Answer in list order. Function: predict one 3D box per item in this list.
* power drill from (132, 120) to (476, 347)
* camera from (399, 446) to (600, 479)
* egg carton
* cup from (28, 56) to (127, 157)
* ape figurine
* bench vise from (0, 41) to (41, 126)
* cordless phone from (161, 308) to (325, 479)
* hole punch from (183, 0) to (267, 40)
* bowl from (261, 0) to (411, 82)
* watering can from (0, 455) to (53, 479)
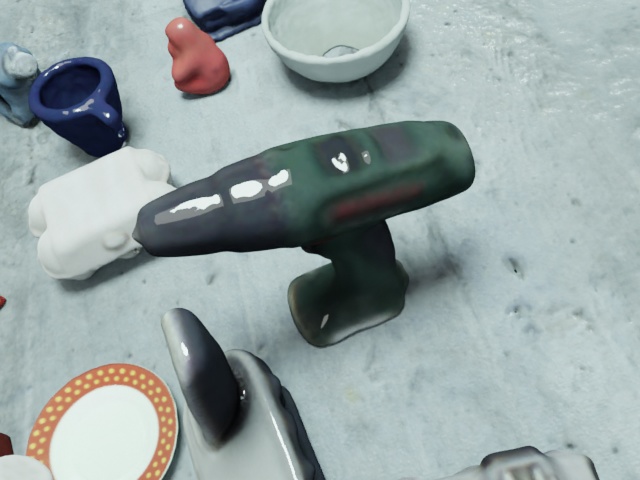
[{"bbox_3d":[0.004,0.002,0.435,0.229,0.209,0.075,-24,58,-5],"label":"power drill"},{"bbox_3d":[0.119,0.209,0.353,0.143,0.101,0.136,-13,58,1],"label":"camera"},{"bbox_3d":[-0.209,-0.025,0.568,0.150,0.069,0.107,-27,58,-8],"label":"egg carton"},{"bbox_3d":[-0.242,-0.131,0.623,0.117,0.095,0.092,33,69,25],"label":"cup"},{"bbox_3d":[-0.149,-0.218,0.663,0.076,0.092,0.078,23,65,21],"label":"ape figurine"},{"bbox_3d":[-0.411,-0.244,0.646,0.207,0.220,0.121,3,59,11],"label":"bench vise"},{"bbox_3d":[-0.060,0.133,0.379,0.094,0.185,0.147,-28,58,-8],"label":"cordless phone"},{"bbox_3d":[-0.124,-0.324,0.724,0.109,0.091,0.101,-28,58,-8],"label":"hole punch"},{"bbox_3d":[0.021,-0.235,0.656,0.167,0.075,0.167,-4,58,7],"label":"bowl"},{"bbox_3d":[-0.240,0.216,0.352,0.100,0.194,0.173,10,61,15],"label":"watering can"}]
